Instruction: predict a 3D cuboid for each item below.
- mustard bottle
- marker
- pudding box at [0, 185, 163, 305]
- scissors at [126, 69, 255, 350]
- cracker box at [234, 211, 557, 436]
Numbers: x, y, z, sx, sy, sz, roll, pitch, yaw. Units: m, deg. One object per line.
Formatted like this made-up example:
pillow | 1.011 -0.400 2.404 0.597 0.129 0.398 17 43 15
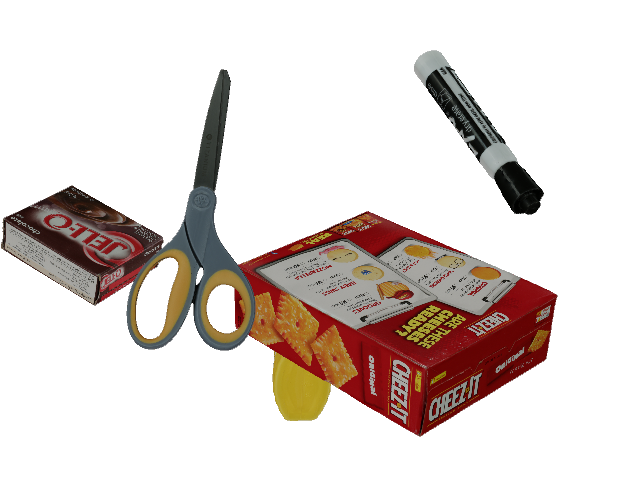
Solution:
mustard bottle | -0.025 0.097 1.119 0.058 0.096 0.191 -1 27 -5
marker | 0.086 -0.060 0.584 0.020 0.121 0.020 -19 -36 -14
pudding box | -0.212 0.003 0.950 0.114 0.039 0.089 26 32 19
scissors | -0.067 -0.012 0.739 0.096 0.201 0.016 24 -9 1
cracker box | 0.057 0.060 0.881 0.163 0.072 0.214 -22 35 -38
